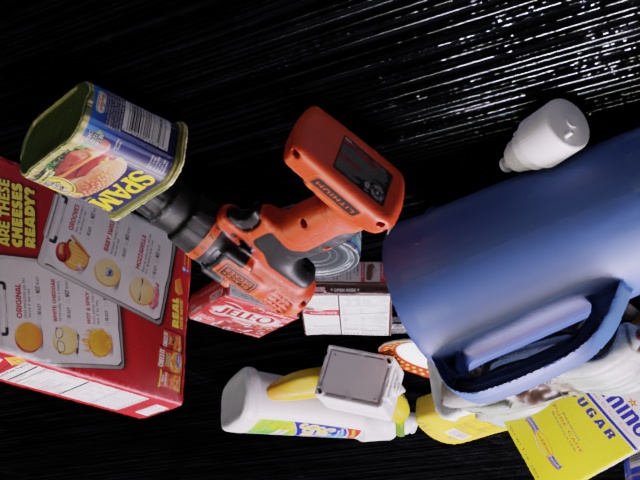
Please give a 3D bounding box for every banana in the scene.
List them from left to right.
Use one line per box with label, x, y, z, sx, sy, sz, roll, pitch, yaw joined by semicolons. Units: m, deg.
banana;0.035;0.185;1.273;0.197;0.070;0.037;21;-174;-22

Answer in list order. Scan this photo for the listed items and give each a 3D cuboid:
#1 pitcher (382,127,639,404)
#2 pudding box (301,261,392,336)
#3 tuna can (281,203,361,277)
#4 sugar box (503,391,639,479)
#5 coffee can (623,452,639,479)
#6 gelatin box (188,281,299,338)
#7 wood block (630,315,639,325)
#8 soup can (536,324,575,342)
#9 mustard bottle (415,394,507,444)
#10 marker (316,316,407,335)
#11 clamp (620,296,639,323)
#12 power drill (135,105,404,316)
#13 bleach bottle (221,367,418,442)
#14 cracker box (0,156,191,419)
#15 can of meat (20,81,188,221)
pitcher;0.179;0.012;0.801;0.243;0.149;0.144;-26;-179;30
pudding box;0.026;0.058;1.043;0.090;0.039;0.113;0;156;3
tuna can;-0.006;0.001;0.934;0.086;0.034;0.086;2;154;1
sugar box;0.241;0.158;0.951;0.048;0.093;0.176;-16;157;-32
coffee can;0.395;0.217;1.218;0.103;0.140;0.103;2;154;1
gelatin box;-0.077;0.067;1.076;0.089;0.030;0.073;19;149;-31
wood block;0.368;0.105;0.983;0.205;0.091;0.090;-6;160;-31
soup can;0.198;0.045;0.929;0.068;0.102;0.068;2;153;1
mustard bottle;0.212;0.199;1.287;0.096;0.058;0.192;28;145;-31
marker;0.047;0.090;1.126;0.121;0.020;0.020;-1;153;7
clamp;0.260;0.016;0.899;0.039;0.120;0.171;1;175;-6
power drill;-0.041;-0.028;0.830;0.184;0.057;0.188;35;139;-21
bleach bottle;0.009;0.214;1.332;0.250;0.068;0.103;10;153;-21
cracker box;-0.212;0.044;0.891;0.213;0.164;0.072;24;144;-38
can of meat;-0.161;-0.066;0.787;0.083;0.057;0.102;25;145;-34
